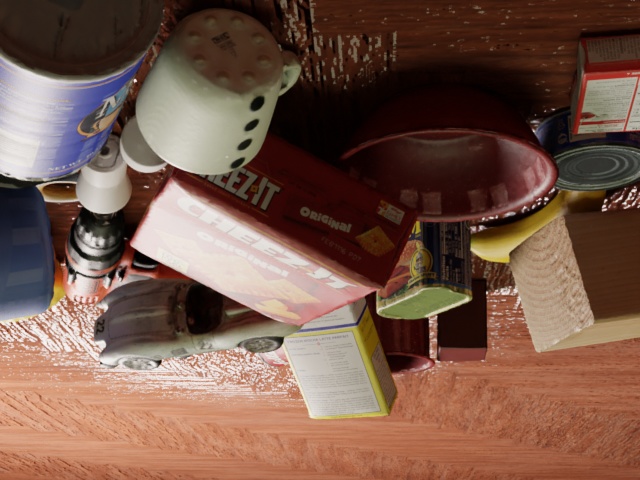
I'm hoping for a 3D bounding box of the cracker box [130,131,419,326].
[{"bbox_3d":[-0.045,-0.007,0.802,0.164,0.072,0.214,27,162,-10],"label":"cracker box"}]

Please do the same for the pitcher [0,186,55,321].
[{"bbox_3d":[-0.333,0.024,0.815,0.242,0.145,0.149,-7,-173,-22],"label":"pitcher"}]

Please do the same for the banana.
[{"bbox_3d":[0.189,-0.014,0.917,0.069,0.037,0.198,6,159,-29],"label":"banana"}]

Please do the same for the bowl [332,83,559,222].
[{"bbox_3d":[0.086,-0.066,0.760,0.162,0.055,0.162,1,160,0],"label":"bowl"}]

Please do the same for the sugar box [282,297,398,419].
[{"bbox_3d":[0.009,0.099,1.082,0.093,0.048,0.176,-7,114,24],"label":"sugar box"}]

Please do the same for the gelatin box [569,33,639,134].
[{"bbox_3d":[0.204,-0.102,0.696,0.073,0.030,0.089,-3,159,8],"label":"gelatin box"}]

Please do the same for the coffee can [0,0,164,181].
[{"bbox_3d":[-0.153,-0.106,0.599,0.102,0.103,0.140,8,158,-19],"label":"coffee can"}]

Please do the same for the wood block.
[{"bbox_3d":[0.274,0.027,0.885,0.205,0.091,0.090,-6,161,-23],"label":"wood block"}]

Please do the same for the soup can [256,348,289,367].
[{"bbox_3d":[-0.018,0.101,1.195,0.102,0.068,0.068,-19,152,41],"label":"soup can"}]

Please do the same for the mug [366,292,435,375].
[{"bbox_3d":[0.068,0.093,1.150,0.117,0.081,0.093,14,156,-33],"label":"mug"}]

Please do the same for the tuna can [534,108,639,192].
[{"bbox_3d":[0.202,-0.066,0.784,0.086,0.034,0.086,1,160,0],"label":"tuna can"}]

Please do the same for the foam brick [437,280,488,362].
[{"bbox_3d":[0.151,0.086,1.133,0.051,0.078,0.053,1,160,4],"label":"foam brick"}]

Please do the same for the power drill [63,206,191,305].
[{"bbox_3d":[-0.144,0.018,1.001,0.187,0.057,0.185,8,156,-14],"label":"power drill"}]

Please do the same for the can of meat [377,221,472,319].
[{"bbox_3d":[0.091,0.019,0.948,0.057,0.084,0.102,12,157,-28],"label":"can of meat"}]

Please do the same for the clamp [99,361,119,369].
[{"bbox_3d":[-0.180,0.064,1.113,0.171,0.039,0.120,-20,120,12],"label":"clamp"}]

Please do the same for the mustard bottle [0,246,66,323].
[{"bbox_3d":[-0.297,0.022,1.005,0.096,0.058,0.192,-14,162,-12],"label":"mustard bottle"}]

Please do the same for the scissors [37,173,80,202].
[{"bbox_3d":[-0.271,-0.040,0.904,0.202,0.016,0.096,-16,154,39],"label":"scissors"}]

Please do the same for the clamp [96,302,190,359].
[{"bbox_3d":[-0.121,0.084,1.187,0.210,0.036,0.164,-9,148,20],"label":"clamp"}]
